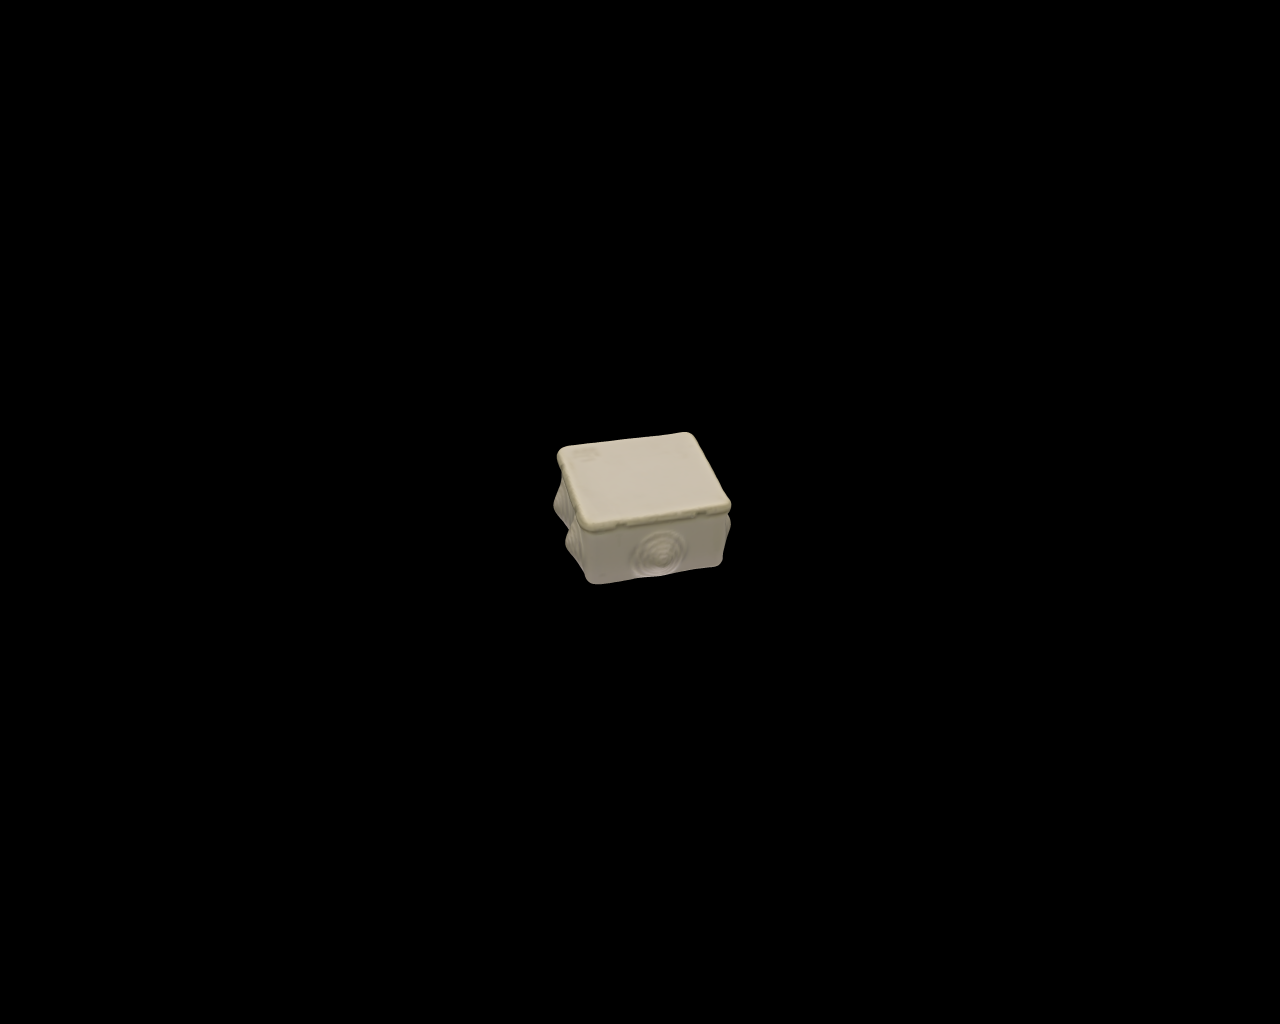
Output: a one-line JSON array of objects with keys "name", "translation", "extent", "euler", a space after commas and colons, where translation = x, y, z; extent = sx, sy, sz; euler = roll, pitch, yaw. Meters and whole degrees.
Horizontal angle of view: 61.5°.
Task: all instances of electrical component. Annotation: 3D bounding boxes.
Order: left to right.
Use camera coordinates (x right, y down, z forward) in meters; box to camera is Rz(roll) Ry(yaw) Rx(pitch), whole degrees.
[{"name": "electrical component", "translation": [0.001, -0.003, 0.650], "extent": [0.100, 0.048, 0.100], "euler": [-8, 36, -11]}]
